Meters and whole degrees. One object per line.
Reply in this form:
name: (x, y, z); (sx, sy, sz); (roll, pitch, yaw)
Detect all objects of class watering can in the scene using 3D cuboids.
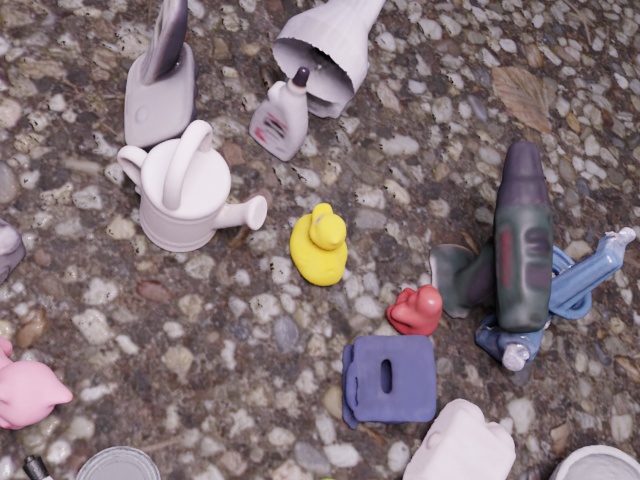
watering can: (-0.146, -0.063, 0.657); (0.173, 0.194, 0.101); (7, 67, -16)

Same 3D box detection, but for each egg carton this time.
egg carton: (0.168, 0.274, 0.696); (0.107, 0.069, 0.150); (40, 62, 0)

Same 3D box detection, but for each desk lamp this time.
desk lamp: (0.017, -0.261, 0.779); (0.118, 0.213, 0.203); (31, 63, -4)

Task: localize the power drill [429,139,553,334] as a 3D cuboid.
power drill: (0.222, 0.015, 0.740); (0.076, 0.208, 0.229); (5, 68, -16)

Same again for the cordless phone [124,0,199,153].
cordless phone: (-0.191, -0.203, 0.703); (0.094, 0.185, 0.147); (-1, 69, -18)

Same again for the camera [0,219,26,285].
camera: (-0.407, 0.018, 0.589); (0.137, 0.100, 0.143); (30, 63, -5)

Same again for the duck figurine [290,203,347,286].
duck figurine: (0.007, 0.003, 0.742); (0.078, 0.086, 0.104); (-5, 71, -20)

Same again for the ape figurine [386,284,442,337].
ape figurine: (0.131, 0.088, 0.746); (0.078, 0.092, 0.076); (-7, 71, -21)

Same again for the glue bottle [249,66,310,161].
glue bottle: (-0.043, -0.170, 0.746); (0.078, 0.173, 0.037); (35, 63, -2)

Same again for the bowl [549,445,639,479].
bowl: (0.344, 0.348, 0.722); (0.168, 0.074, 0.167); (7, 67, -16)

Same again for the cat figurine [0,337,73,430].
cat figurine: (-0.308, 0.140, 0.564); (0.128, 0.117, 0.067); (37, 63, -1)

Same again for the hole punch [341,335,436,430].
hole punch: (0.082, 0.172, 0.696); (0.101, 0.091, 0.108); (7, 67, -16)

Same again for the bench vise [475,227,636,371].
bench vise: (0.310, 0.078, 0.738); (0.121, 0.219, 0.207); (21, 64, -9)
